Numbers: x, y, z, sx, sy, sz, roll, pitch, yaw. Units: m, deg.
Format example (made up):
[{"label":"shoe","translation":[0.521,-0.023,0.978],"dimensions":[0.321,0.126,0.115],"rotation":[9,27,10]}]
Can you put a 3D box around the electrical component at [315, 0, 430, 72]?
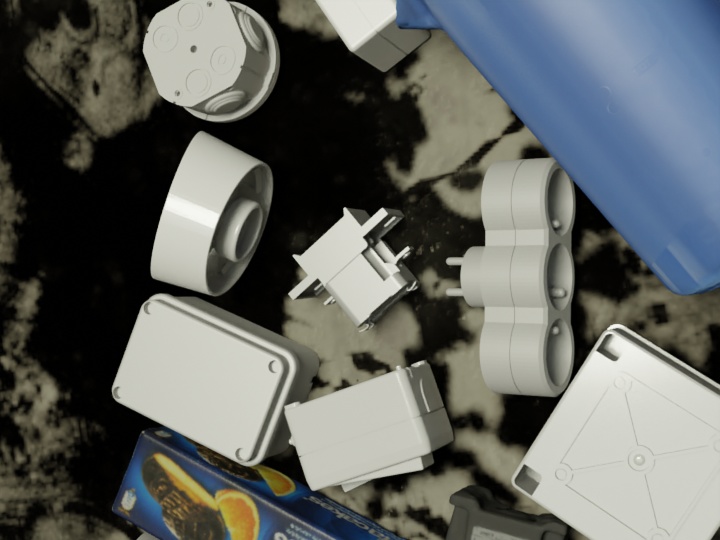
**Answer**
[{"label":"electrical component","translation":[0.022,-0.168,0.657],"dimensions":[0.077,0.066,0.047],"rotation":[-36,78,15]}]

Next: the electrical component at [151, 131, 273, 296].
[{"label":"electrical component","translation":[-0.098,-0.034,0.681],"dimensions":[0.064,0.099,0.099],"rotation":[22,96,12]}]

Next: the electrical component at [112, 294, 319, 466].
[{"label":"electrical component","translation":[-0.094,0.069,0.696],"dimensions":[0.113,0.057,0.078],"rotation":[23,96,18]}]

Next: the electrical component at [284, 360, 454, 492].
[{"label":"electrical component","translation":[0.002,0.100,0.659],"dimensions":[0.096,0.062,0.061],"rotation":[-21,82,17]}]

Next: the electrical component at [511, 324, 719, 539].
[{"label":"electrical component","translation":[0.160,0.103,0.607],"dimensions":[0.109,0.056,0.108],"rotation":[33,99,17]}]

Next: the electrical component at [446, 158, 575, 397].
[{"label":"electrical component","translation":[0.084,0.004,0.639],"dimensions":[0.074,0.052,0.138],"rotation":[0,89,32]}]

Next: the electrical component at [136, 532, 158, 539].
[{"label":"electrical component","translation":[-0.120,0.223,0.708],"dimensions":[0.077,0.044,0.079],"rotation":[19,95,19]}]

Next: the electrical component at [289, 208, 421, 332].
[{"label":"electrical component","translation":[0.000,0.000,0.673],"dimensions":[0.081,0.042,0.063],"rotation":[-42,78,14]}]

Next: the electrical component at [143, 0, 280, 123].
[{"label":"electrical component","translation":[-0.097,-0.139,0.705],"dimensions":[0.080,0.051,0.080],"rotation":[0,89,19]}]
